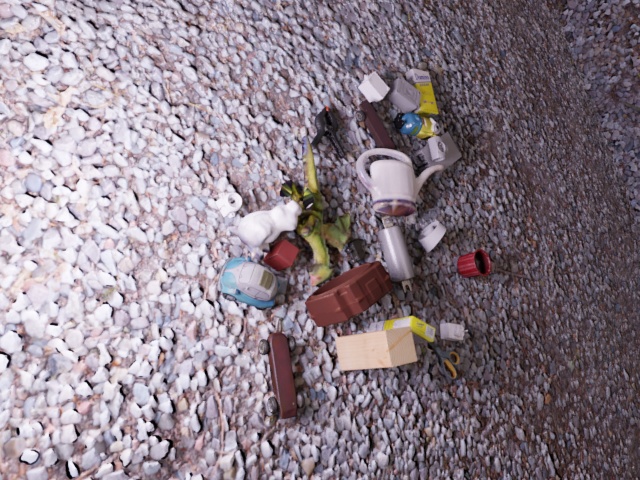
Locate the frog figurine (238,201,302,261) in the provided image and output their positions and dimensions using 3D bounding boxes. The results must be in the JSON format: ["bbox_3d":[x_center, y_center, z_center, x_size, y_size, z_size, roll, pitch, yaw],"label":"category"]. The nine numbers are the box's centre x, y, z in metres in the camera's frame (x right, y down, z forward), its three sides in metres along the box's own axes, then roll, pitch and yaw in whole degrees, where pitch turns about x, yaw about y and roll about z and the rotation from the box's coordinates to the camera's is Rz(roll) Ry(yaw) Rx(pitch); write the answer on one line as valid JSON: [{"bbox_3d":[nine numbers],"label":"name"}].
[{"bbox_3d":[-0.127,-0.045,1.289,0.124,0.158,0.137,40,13,15],"label":"frog figurine"}]

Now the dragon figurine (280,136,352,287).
[{"bbox_3d":[0.004,-0.073,1.460,0.240,0.121,0.418,33,58,-44],"label":"dragon figurine"}]

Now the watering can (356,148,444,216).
[{"bbox_3d":[0.271,-0.181,1.657,0.347,0.103,0.227,6,72,-26],"label":"watering can"}]
